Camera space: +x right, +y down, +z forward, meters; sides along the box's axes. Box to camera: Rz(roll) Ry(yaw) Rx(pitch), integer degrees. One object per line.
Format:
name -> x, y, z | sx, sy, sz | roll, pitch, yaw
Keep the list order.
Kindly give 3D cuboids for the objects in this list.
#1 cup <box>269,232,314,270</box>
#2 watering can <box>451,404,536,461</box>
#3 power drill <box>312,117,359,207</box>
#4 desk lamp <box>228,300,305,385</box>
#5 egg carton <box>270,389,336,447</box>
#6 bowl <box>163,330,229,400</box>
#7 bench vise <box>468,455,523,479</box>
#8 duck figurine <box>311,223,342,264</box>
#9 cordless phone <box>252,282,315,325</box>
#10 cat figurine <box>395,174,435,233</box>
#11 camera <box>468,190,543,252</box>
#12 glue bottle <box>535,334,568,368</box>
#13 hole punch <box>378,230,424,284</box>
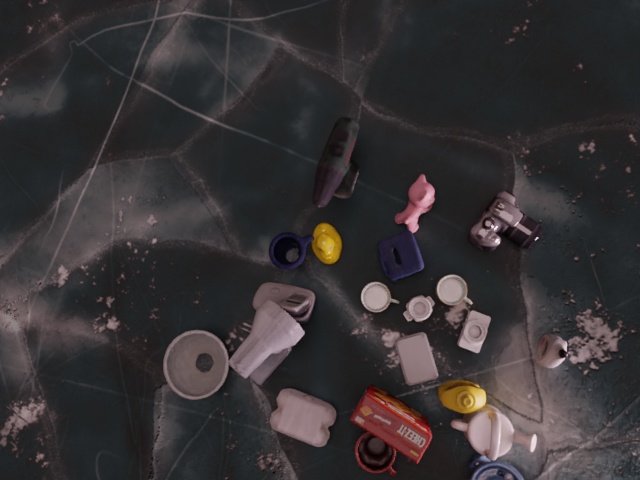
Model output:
cup -> -0.063, 0.025, 1.419 | 0.117, 0.095, 0.091 | -31, 79, 2
watering can -> 0.380, 0.422, 1.255 | 0.172, 0.194, 0.101 | -12, 80, 6
power drill -> 0.042, -0.169, 1.376 | 0.075, 0.208, 0.230 | 15, 84, 10
desk lamp -> -0.127, 0.245, 1.336 | 0.118, 0.213, 0.203 | 39, 88, 11
egg carton -> -0.040, 0.424, 1.372 | 0.150, 0.069, 0.107 | 18, 84, 9
bowl -> -0.296, 0.306, 1.419 | 0.167, 0.075, 0.167 | -1, 82, 7
bench vise -> 0.412, 0.563, 1.218 | 0.207, 0.220, 0.121 | 36, 88, 11
duck figurine -> 0.013, 0.005, 1.417 | 0.077, 0.086, 0.104 | -11, 80, 6
cordless phone -> -0.094, 0.148, 1.360 | 0.147, 0.185, 0.094 | 8, 83, 9
cat figurine -> 0.234, -0.089, 1.386 | 0.067, 0.118, 0.128 | 31, 87, 11
camera -> 0.446, -0.029, 1.359 | 0.136, 0.101, 0.143 | 36, 88, 11
glue bottle -> 0.522, 0.249, 1.273 | 0.037, 0.173, 0.078 | 17, 84, 10
hole punch -> 0.194, 0.042, 1.386 | 0.101, 0.091, 0.108 | -20, 80, 4
